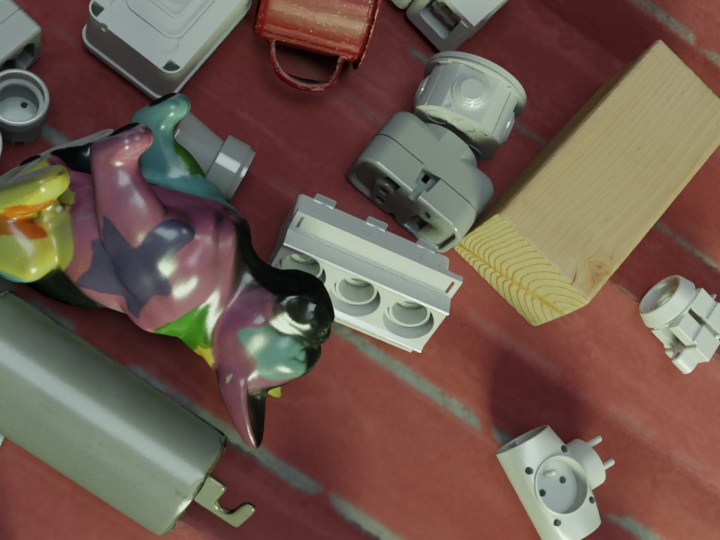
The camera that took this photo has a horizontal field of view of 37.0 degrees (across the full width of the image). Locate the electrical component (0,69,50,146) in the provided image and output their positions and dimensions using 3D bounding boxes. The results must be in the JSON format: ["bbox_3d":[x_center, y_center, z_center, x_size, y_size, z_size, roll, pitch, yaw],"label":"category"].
[{"bbox_3d":[-0.228,-0.106,0.716,0.040,0.046,0.040,5,74,-17],"label":"electrical component"}]

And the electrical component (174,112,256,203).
[{"bbox_3d":[-0.106,-0.078,0.749,0.055,0.045,0.045,29,69,-9],"label":"electrical component"}]

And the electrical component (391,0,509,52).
[{"bbox_3d":[0.052,-0.254,0.838,0.150,0.062,0.089,46,67,-2],"label":"electrical component"}]

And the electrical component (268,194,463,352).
[{"bbox_3d":[0.000,0.000,0.748,0.121,0.078,0.063,23,41,-11],"label":"electrical component"}]

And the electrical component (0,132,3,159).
[{"bbox_3d":[-0.261,-0.074,0.696,0.055,0.047,0.055,5,74,-17],"label":"electrical component"}]

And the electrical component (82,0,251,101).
[{"bbox_3d":[-0.134,-0.184,0.762,0.078,0.057,0.113,37,68,-5],"label":"electrical component"}]

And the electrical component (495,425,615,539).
[{"bbox_3d":[0.149,0.147,0.771,0.079,0.044,0.077,-26,85,-23],"label":"electrical component"}]

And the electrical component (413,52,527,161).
[{"bbox_3d":[0.079,-0.122,0.803,0.080,0.080,0.051,28,73,-9],"label":"electrical component"}]

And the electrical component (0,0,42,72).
[{"bbox_3d":[-0.264,-0.158,0.718,0.077,0.047,0.065,43,67,-3],"label":"electrical component"}]

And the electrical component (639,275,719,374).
[{"bbox_3d":[0.251,0.037,0.834,0.055,0.048,0.066,44,67,-11],"label":"electrical component"}]

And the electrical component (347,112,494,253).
[{"bbox_3d":[0.047,-0.067,0.791,0.095,0.054,0.059,39,68,-5],"label":"electrical component"}]
